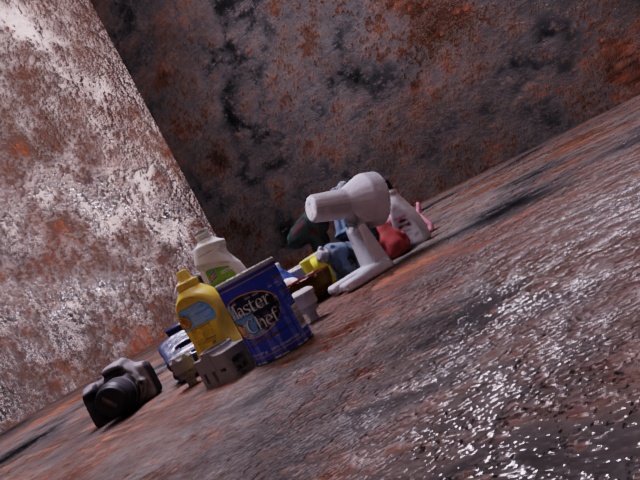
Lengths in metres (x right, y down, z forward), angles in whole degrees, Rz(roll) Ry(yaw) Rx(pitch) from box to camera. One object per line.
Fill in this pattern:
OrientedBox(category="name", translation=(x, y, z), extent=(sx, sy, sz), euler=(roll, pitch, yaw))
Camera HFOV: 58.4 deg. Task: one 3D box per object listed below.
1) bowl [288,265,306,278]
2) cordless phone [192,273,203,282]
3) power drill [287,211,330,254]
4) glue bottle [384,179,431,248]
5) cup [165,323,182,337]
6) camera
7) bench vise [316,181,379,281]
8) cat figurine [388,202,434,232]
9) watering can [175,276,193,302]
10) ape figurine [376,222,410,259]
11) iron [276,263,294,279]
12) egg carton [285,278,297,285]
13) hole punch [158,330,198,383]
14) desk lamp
OrientedBox(category="bowl", translation=(-0.016, 0.093, 1.720), extent=(0.167, 0.075, 0.167), euler=(-28, 1, 1))
OrientedBox(category="cordless phone", translation=(-0.268, 0.173, 1.359), extent=(0.147, 0.185, 0.094), euler=(-27, 2, 36))
OrientedBox(category="power drill", translation=(0.014, 0.005, 1.528), extent=(0.229, 0.208, 0.076), euler=(-27, 2, 45))
OrientedBox(category="glue bottle", translation=(0.194, -0.067, 1.367), extent=(0.078, 0.173, 0.037), euler=(-27, 2, 35))
OrientedBox(category="cup", translation=(-0.372, 0.273, 1.649), extent=(0.117, 0.095, 0.092), euler=(-28, 1, 3))
OrientedBox(category="camera", translation=(-0.406, 0.299, 1.126), extent=(0.143, 0.101, 0.137), euler=(-28, 1, 1))
OrientedBox(category="bench vise", translation=(0.068, -0.026, 1.356), extent=(0.121, 0.220, 0.208), euler=(-27, 2, 36))
OrientedBox(category="cat figurine", translation=(0.217, -0.050, 1.490), extent=(0.128, 0.118, 0.067), euler=(-28, 1, 0))
OrientedBox(category="watering can", translation=(-0.308, 0.186, 1.494), extent=(0.101, 0.194, 0.172), euler=(-28, 1, -11))
OrientedBox(category="ape figurine", translation=(0.164, -0.004, 1.336), extent=(0.077, 0.092, 0.076), euler=(-28, 1, 9))
OrientedBox(category="iron", translation=(-0.162, 0.136, 1.603), extent=(0.259, 0.141, 0.118), euler=(-29, 2, -30))
OrientedBox(category="egg carton", translation=(-0.106, 0.150, 1.447), extent=(0.150, 0.069, 0.107), euler=(-28, 1, -5))
OrientedBox(category="hole punch", translation=(-0.263, 0.227, 1.165), extent=(0.109, 0.091, 0.101), euler=(-29, 1, -22))
OrientedBox(category="desk lamp", translation=(0.073, -0.023, 1.220), extent=(0.204, 0.213, 0.117), euler=(-29, 2, -28))
